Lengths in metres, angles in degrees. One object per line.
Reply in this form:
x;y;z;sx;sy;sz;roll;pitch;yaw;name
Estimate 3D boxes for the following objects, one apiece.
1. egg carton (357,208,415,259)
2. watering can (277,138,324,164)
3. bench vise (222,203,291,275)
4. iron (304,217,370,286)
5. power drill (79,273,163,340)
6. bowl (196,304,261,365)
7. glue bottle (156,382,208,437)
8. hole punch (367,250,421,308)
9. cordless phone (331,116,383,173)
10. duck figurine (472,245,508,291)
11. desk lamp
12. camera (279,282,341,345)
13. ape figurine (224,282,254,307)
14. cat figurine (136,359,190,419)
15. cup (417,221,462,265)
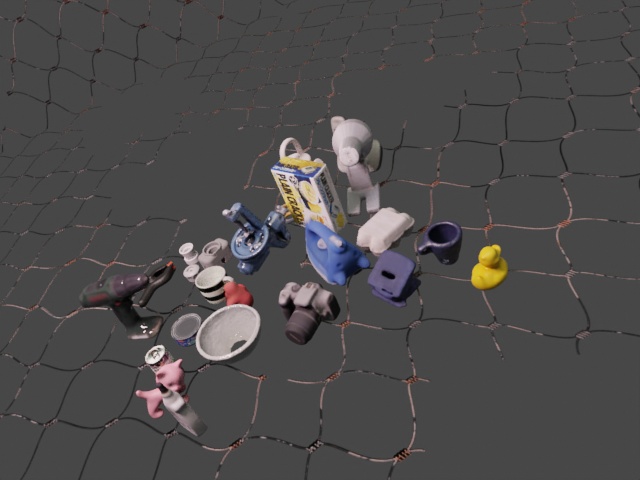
0.172;-0.020;1.509;0.150;0.070;0.107;-42;44;-22;egg carton
-0.062;-0.224;1.746;0.172;0.194;0.101;-7;43;19;watering can
-0.184;-0.039;1.579;0.121;0.220;0.207;3;47;28;bench vise
0.014;0.005;1.499;0.119;0.142;0.257;-35;41;-14;iron
-0.505;0.171;1.508;0.229;0.209;0.075;-7;43;18;power drill
-0.211;0.242;1.396;0.167;0.075;0.167;-13;41;12;bowl
-0.307;0.358;1.236;0.077;0.173;0.037;19;56;39;glue bottle
0.174;0.091;1.368;0.108;0.091;0.101;23;58;41;hole punch
0.109;-0.295;1.750;0.147;0.185;0.094;1;46;26;cordless phone
0.385;0.057;1.311;0.077;0.086;0.105;22;57;40;duck figurine
0.106;-0.214;1.640;0.117;0.214;0.203;-12;41;13;desk lamp
-0.045;0.173;1.374;0.142;0.101;0.137;7;49;31;camera
-0.219;0.143;1.495;0.075;0.092;0.078;14;53;36;ape figurine
-0.361;0.338;1.328;0.128;0.118;0.067;-28;40;-6;cat figurine
0.293;0.022;1.386;0.118;0.095;0.091;-30;40;-8;cup
